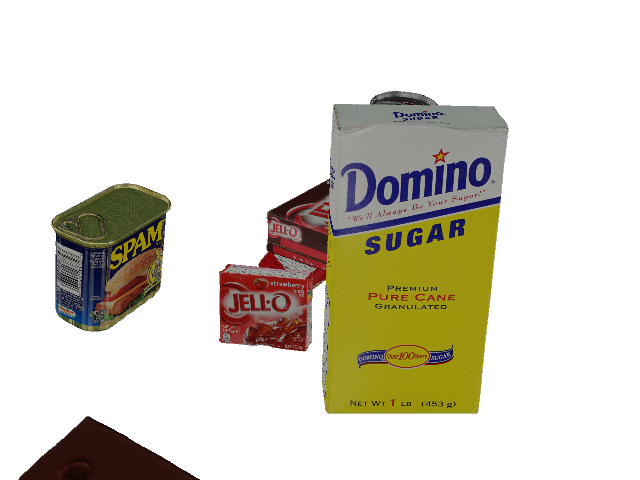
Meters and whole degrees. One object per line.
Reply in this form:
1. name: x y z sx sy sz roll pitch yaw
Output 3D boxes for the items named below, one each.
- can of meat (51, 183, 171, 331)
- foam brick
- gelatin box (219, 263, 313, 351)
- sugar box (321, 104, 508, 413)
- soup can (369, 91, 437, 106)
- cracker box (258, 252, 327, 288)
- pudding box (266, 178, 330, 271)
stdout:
1. can of meat: -0.168 0.013 0.856 0.057 0.084 0.101 21 31 21
2. foam brick: -0.082 0.121 0.443 0.078 0.051 0.052 22 45 27
3. gelatin box: -0.053 0.064 1.026 0.089 0.073 0.030 5 17 12
4. sugar box: 0.050 0.013 0.604 0.093 0.176 0.048 0 25 -4
5. soup can: 0.079 -0.090 1.069 0.068 0.102 0.068 3 32 -2
6. cracker box: 0.040 -0.037 1.267 0.214 0.072 0.163 -48 -8 34
7. pudding box: 0.026 -0.012 0.816 0.090 0.039 0.113 20 28 28
